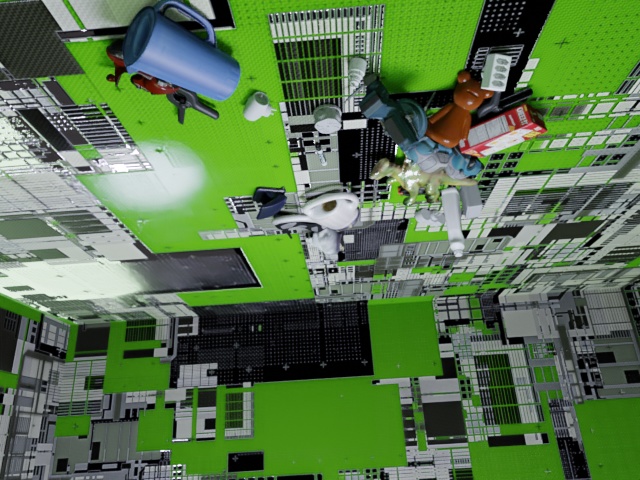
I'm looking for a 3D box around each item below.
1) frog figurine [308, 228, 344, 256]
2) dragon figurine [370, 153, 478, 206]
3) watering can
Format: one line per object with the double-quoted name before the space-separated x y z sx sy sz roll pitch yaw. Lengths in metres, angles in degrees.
"frog figurine" 0.020 0.001 2.210 0.159 0.125 0.134 0 125 14
"dragon figurine" 0.357 -0.234 1.710 0.411 0.125 0.237 -10 150 -8
"watering can" 0.006 -0.099 1.961 0.345 0.106 0.222 -19 153 27
